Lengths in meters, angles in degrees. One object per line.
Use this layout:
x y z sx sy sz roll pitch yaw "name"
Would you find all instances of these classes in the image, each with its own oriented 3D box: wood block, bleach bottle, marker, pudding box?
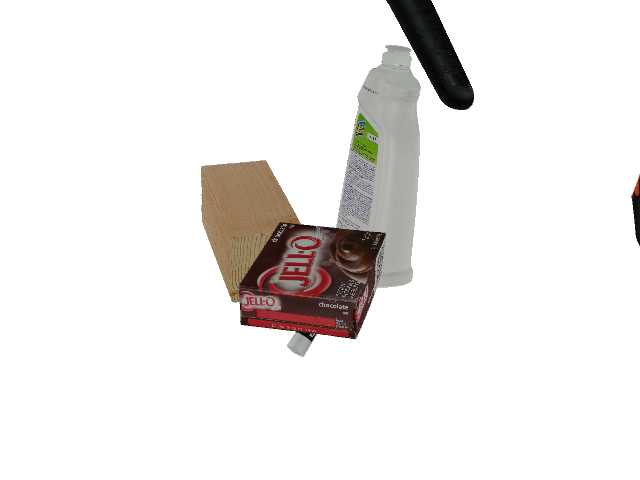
-0.088 -0.016 1.332 0.090 0.090 0.206 -6 29 -14 "wood block"
0.070 -0.083 1.157 0.067 0.251 0.103 -5 24 -31 "bleach bottle"
0.007 0.056 1.022 0.020 0.121 0.020 29 -18 11 "marker"
-0.004 0.028 0.813 0.090 0.039 0.113 7 26 12 "pudding box"

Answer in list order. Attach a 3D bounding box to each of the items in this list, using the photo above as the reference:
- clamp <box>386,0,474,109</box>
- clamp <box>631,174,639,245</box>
0.052 -0.195 0.750 0.210 0.164 0.036 26 -25 -11 "clamp"
0.271 0.013 0.694 0.120 0.039 0.171 -3 46 -21 "clamp"
